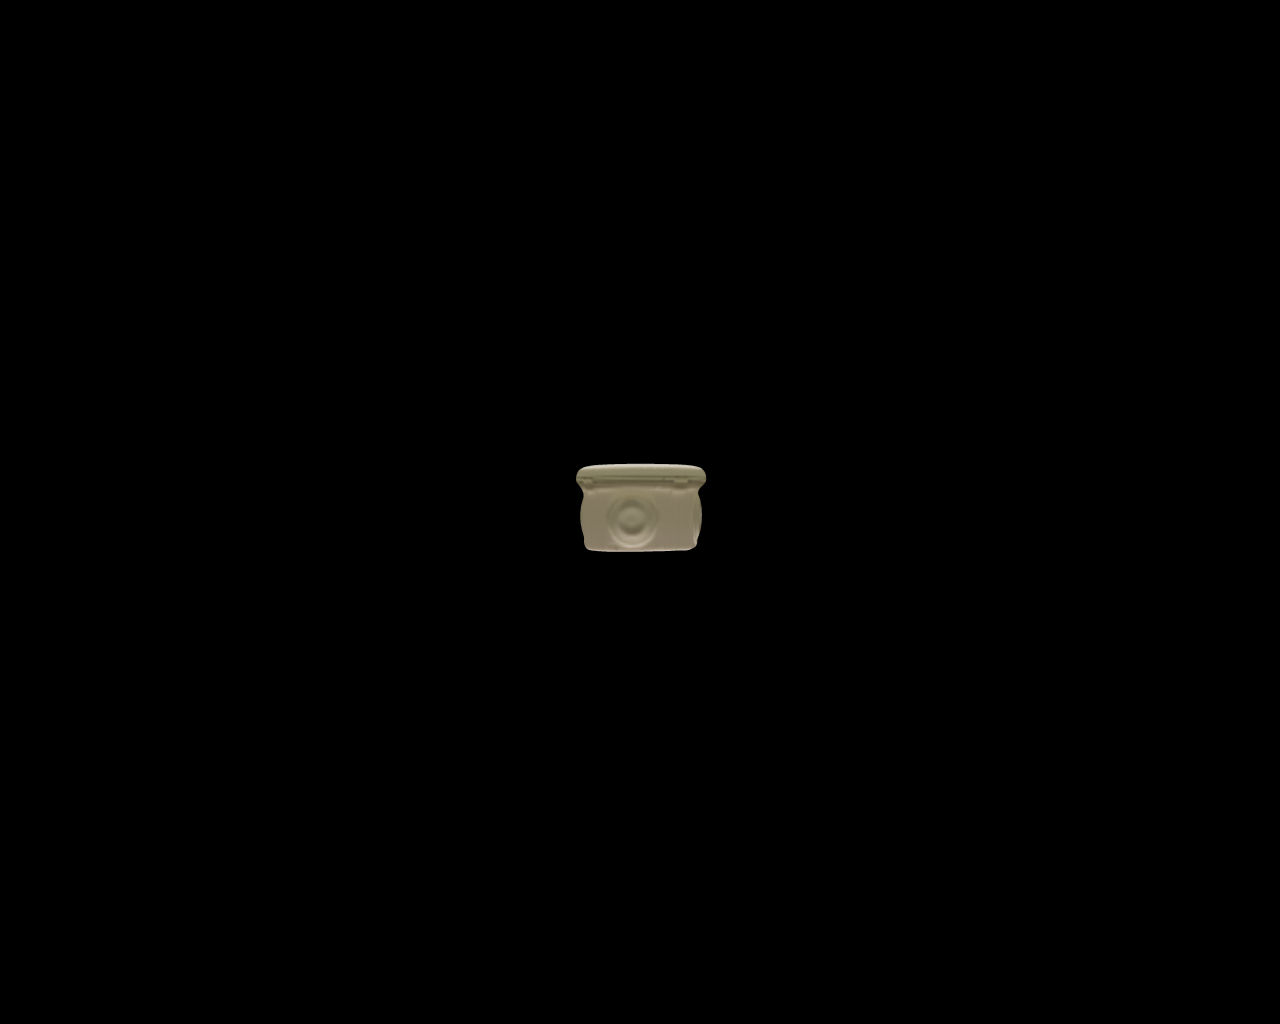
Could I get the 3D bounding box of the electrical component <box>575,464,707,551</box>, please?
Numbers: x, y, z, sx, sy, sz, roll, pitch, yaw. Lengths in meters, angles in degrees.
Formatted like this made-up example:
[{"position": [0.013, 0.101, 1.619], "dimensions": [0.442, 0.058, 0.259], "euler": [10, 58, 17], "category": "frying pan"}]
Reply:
[{"position": [0.001, -0.003, 0.650], "dimensions": [0.080, 0.051, 0.080], "euler": [0, 0, 0], "category": "electrical component"}]
